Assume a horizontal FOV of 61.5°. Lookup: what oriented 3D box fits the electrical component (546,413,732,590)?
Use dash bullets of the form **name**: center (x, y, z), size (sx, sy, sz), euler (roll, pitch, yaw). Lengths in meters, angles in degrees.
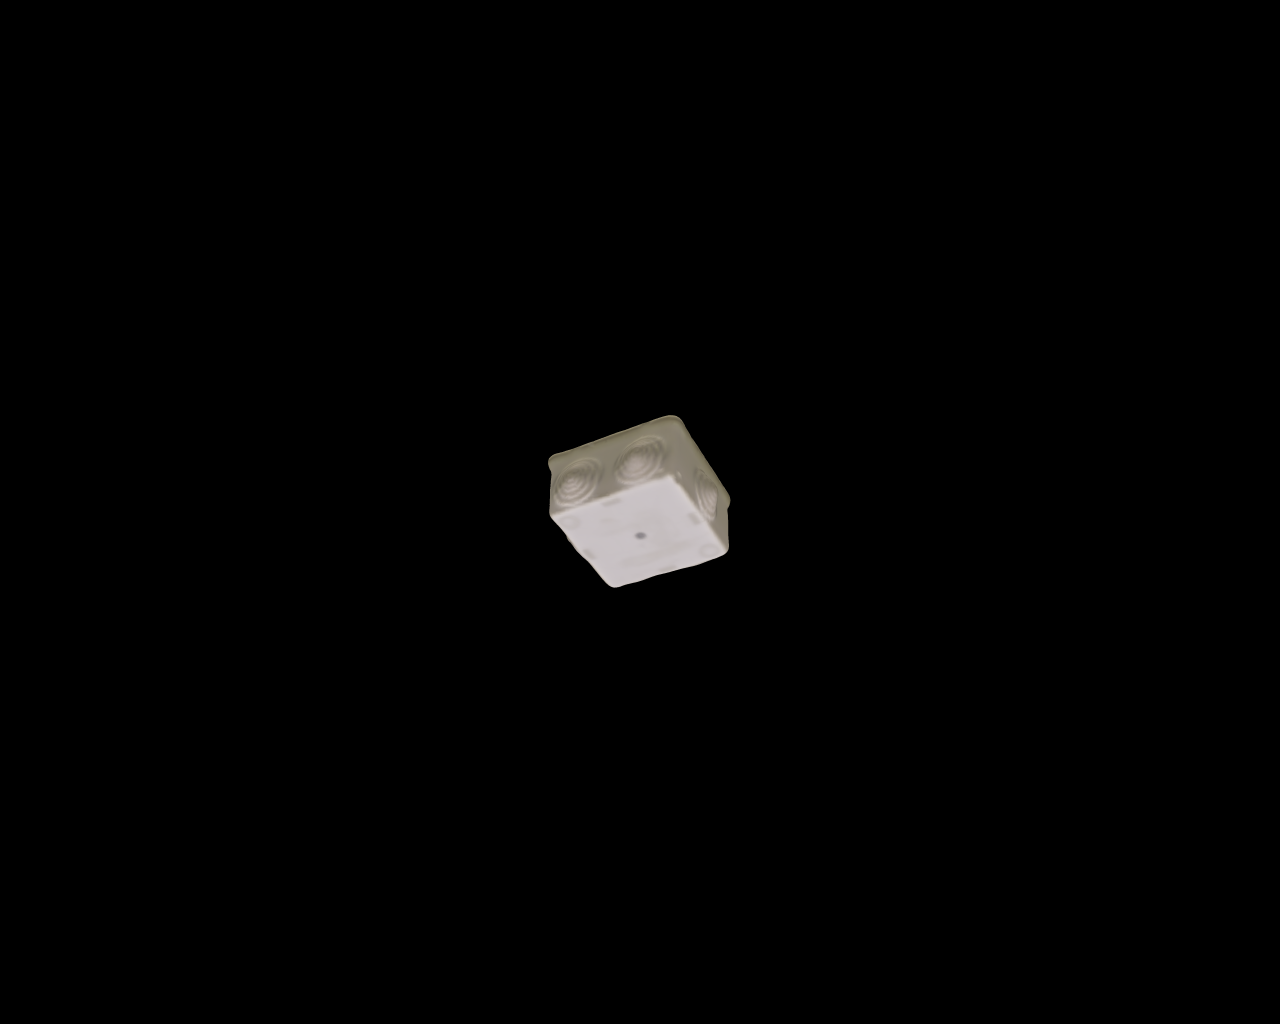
- **electrical component**: center (0.001, -0.003, 0.650), size (0.099, 0.048, 0.099), euler (-18, -44, 19)
